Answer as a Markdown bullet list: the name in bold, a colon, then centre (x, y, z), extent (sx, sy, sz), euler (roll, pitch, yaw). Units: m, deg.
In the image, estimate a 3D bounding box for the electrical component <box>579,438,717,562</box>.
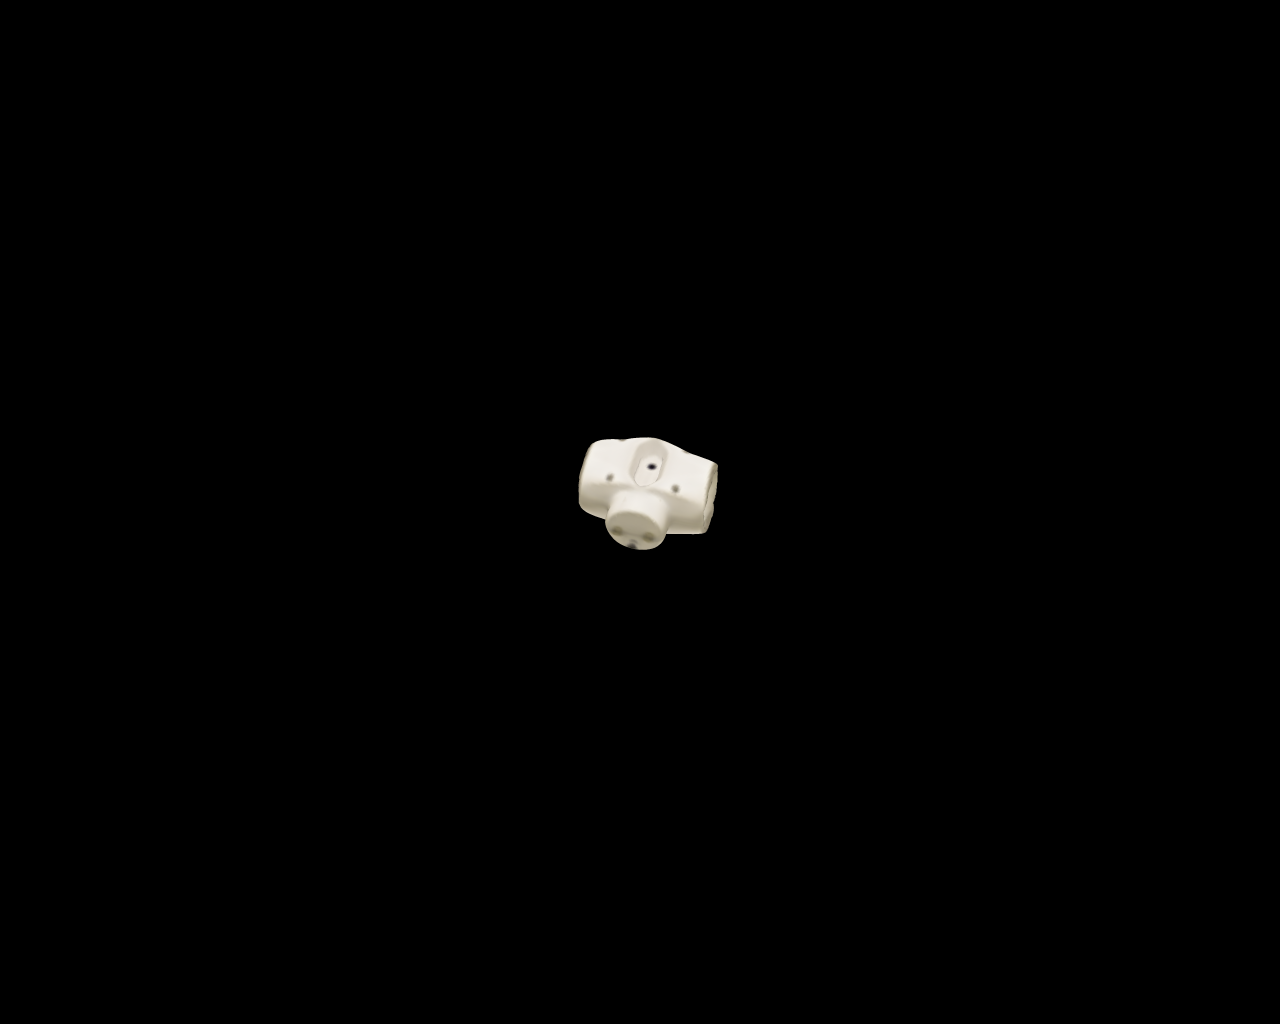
- **electrical component**: centre (0.001, -0.003, 0.650), extent (0.077, 0.079, 0.043), euler (12, -39, 10)
